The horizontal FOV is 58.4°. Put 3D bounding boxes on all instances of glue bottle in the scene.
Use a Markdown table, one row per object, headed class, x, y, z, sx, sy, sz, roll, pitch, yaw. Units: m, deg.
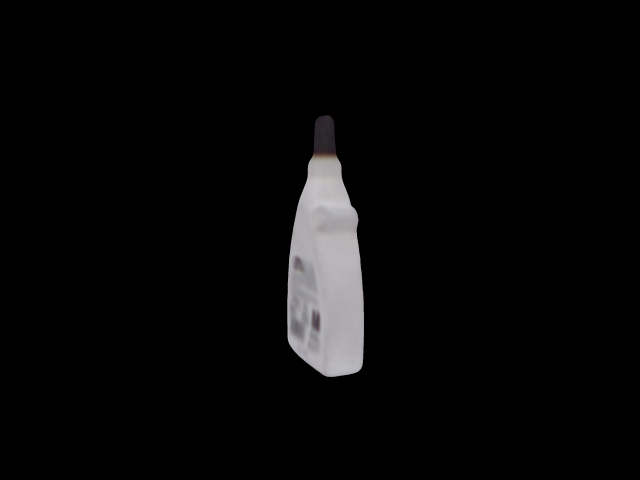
| class | x | y | z | sx | sy | sz | roll | pitch | yaw |
| --- | --- | --- | --- | --- | --- | --- | --- | --- | --- |
| glue bottle | 0.004 | 0.001 | 0.400 | 0.037 | 0.173 | 0.078 | -5 | 11 | -24 |
